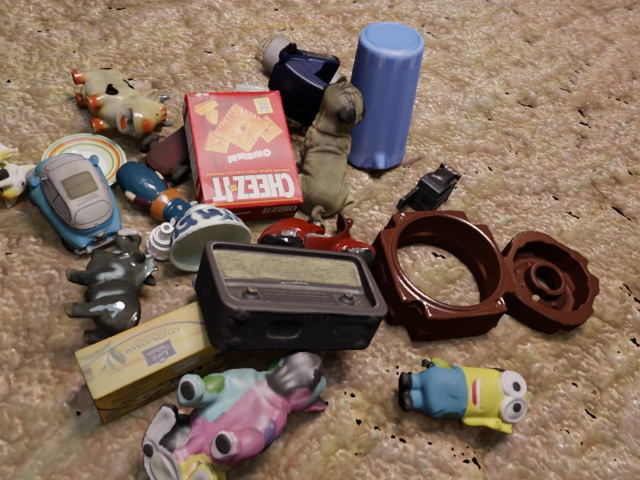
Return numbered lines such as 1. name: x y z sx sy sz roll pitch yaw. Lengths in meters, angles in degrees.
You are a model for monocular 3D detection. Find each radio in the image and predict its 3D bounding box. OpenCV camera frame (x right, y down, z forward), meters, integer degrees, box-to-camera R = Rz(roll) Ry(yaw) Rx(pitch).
1. radio: -0.036 0.073 0.692 0.229 0.073 0.131 5 34 -23

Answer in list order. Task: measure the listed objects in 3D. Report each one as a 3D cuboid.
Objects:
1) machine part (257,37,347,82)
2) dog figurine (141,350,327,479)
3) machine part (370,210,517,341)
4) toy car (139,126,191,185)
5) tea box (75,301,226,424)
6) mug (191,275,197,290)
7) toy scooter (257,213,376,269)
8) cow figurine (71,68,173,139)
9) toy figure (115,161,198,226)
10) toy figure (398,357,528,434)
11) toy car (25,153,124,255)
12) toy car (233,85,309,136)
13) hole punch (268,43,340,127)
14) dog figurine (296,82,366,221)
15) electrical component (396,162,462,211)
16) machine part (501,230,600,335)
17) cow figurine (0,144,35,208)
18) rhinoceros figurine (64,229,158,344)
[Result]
1. machine part: -0.032 -0.343 1.101 0.243 0.079 0.079 36 54 13
2. dog figurine: -0.086 0.216 0.664 0.109 0.191 0.219 46 23 24
3. machine part: 0.191 0.050 0.855 0.201 0.087 0.201 -2 54 -16
4. toy car: -0.225 -0.176 0.947 0.089 0.053 0.202 41 53 -2
5. tea box: -0.208 0.151 0.680 0.170 0.098 0.068 -21 61 -28
6. mug: -0.113 0.084 0.770 0.109 0.080 0.107 -20 71 -31
7. toy scooter: -0.002 -0.003 0.855 0.184 0.075 0.135 7 33 5
8. cow figurine: -0.342 -0.236 0.935 0.127 0.085 0.195 -22 49 -27
9. toy figure: -0.256 -0.068 0.854 0.154 0.057 0.064 38 86 13
10. toy figure: 0.197 0.208 0.742 0.180 0.082 0.089 2 12 -1
11. toy car: -0.358 -0.065 0.785 0.109 0.103 0.161 -27 81 -29
12. toy car: -0.074 -0.251 1.035 0.202 0.056 0.073 9 52 -6
13. hole punch: -0.029 -0.265 0.950 0.116 0.142 0.092 4 68 -20
14. dog figurine: 0.017 -0.145 0.894 0.121 0.190 0.172 0 56 -14
15. electrical component: 0.192 -0.081 0.960 0.048 0.074 0.119 41 52 18
16. machine part: 0.375 0.071 0.901 0.179 0.056 0.179 6 54 -9
17. cow figurine: -0.509 -0.096 0.811 0.167 0.068 0.098 17 52 0
18. rhinoceros figurine: -0.278 0.054 0.730 0.112 0.073 0.190 -18 38 -2
